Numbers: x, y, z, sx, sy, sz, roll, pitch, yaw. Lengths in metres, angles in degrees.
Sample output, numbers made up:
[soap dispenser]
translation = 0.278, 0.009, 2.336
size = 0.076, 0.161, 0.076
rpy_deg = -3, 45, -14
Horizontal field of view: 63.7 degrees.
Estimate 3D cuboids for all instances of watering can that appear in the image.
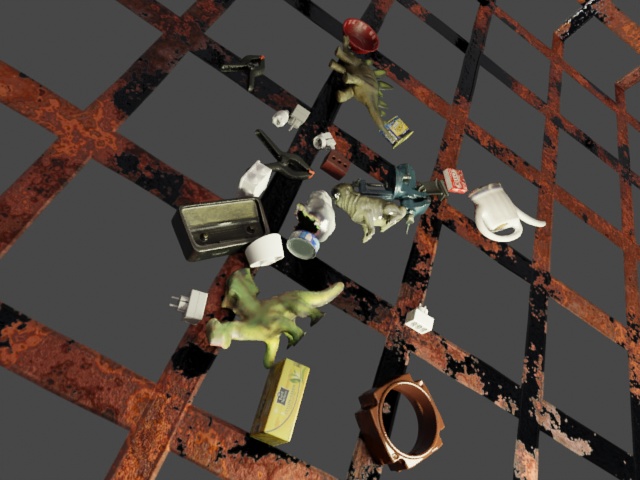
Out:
[watering can]
translation = 0.676, -0.106, 1.889
size = 0.349, 0.102, 0.227
rpy_deg = -11, 69, -34

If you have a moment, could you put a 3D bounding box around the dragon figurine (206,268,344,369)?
[dragon figurine]
translation = -0.124, 0.154, 1.280
size = 0.243, 0.119, 0.418
rpy_deg = 41, 42, 5

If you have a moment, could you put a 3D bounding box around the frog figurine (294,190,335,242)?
[frog figurine]
translation = 0.004, -0.074, 1.469
size = 0.162, 0.122, 0.135
rpy_deg = -38, 121, -48
